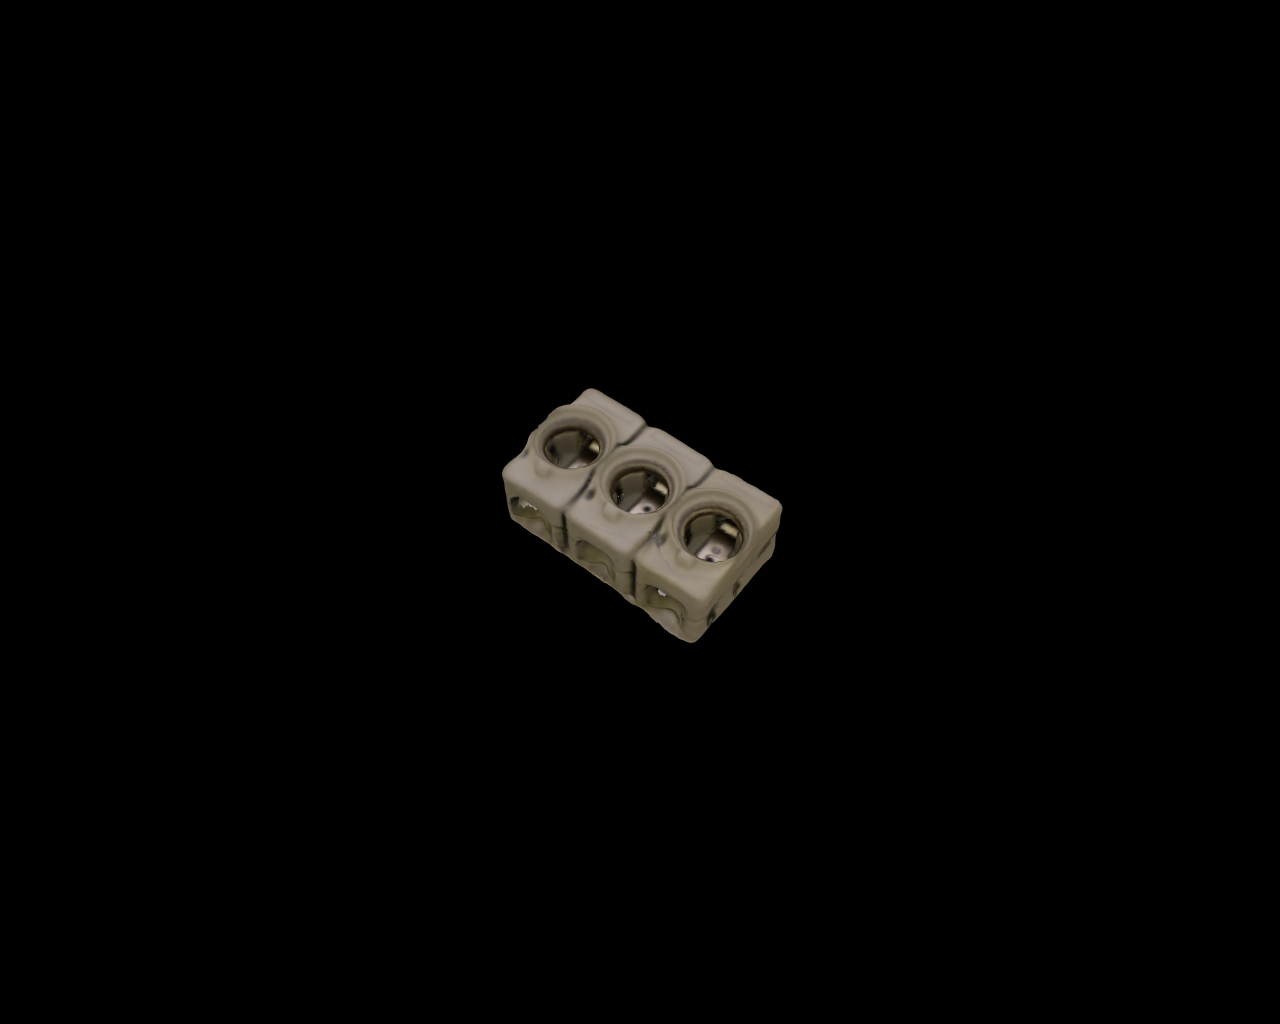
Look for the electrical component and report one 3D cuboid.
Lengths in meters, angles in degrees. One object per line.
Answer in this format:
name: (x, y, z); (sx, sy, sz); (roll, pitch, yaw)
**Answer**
electrical component: (0.001, -0.003, 0.650); (0.150, 0.090, 0.061); (33, -29, 21)
